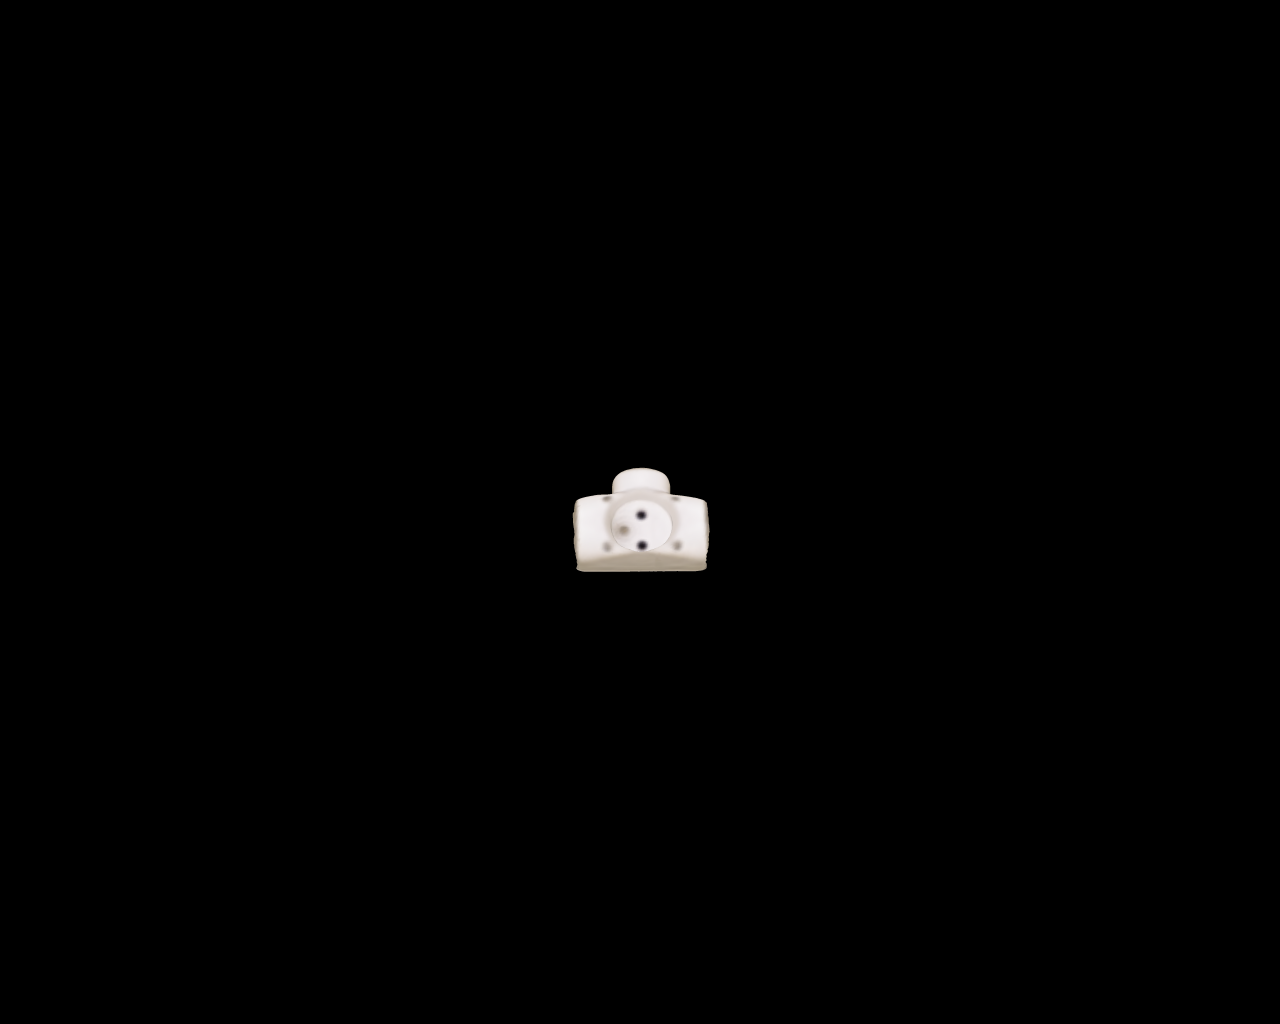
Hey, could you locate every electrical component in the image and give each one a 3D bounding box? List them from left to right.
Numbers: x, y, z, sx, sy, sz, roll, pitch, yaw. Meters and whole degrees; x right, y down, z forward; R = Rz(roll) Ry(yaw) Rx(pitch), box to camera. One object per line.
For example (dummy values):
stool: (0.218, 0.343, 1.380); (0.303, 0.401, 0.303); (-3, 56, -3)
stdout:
electrical component: (0.001, -0.003, 0.650); (0.077, 0.079, 0.044); (0, -25, 0)
